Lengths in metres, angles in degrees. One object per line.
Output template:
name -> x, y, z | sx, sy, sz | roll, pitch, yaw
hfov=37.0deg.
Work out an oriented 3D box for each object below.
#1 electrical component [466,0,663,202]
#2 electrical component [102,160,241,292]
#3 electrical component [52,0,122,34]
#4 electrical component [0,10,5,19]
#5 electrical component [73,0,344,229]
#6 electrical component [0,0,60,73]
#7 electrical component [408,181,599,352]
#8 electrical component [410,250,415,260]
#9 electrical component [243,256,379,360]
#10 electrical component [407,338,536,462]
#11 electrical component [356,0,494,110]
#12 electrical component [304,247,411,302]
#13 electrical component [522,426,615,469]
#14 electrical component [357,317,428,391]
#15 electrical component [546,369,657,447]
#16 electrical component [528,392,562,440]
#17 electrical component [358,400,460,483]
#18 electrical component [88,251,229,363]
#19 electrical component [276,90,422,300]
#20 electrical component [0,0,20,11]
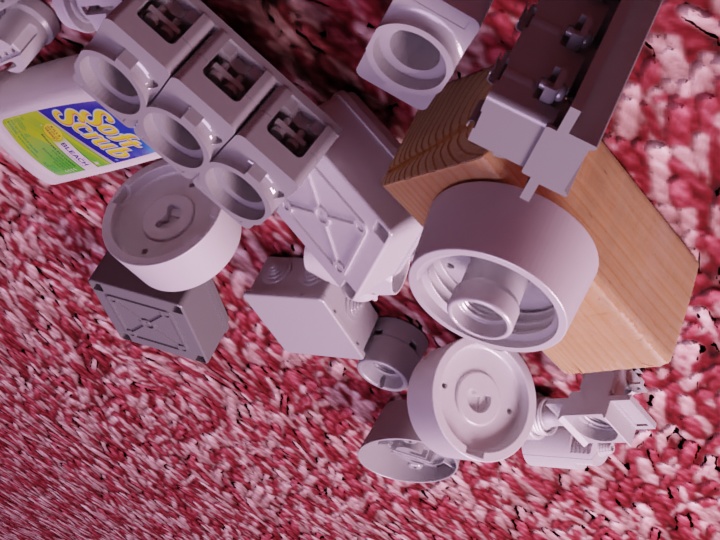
electrical component -> 0.107, -0.107, 0.564 | 0.063, 0.121, 0.078 | 27, 150, 4
electrical component -> -0.150, -0.033, 0.888 | 0.108, 0.108, 0.060 | 9, 152, 26
electrical component -> -0.174, -0.186, 0.729 | 0.055, 0.048, 0.066 | 1, 142, 24
electrical component -> -0.306, -0.193, 0.794 | 0.061, 0.061, 0.096 | 27, 152, 1
electrical component -> -0.100, -0.102, 0.679 | 0.150, 0.061, 0.089 | 41, 151, -11
electrical component -> -0.253, -0.175, 0.802 | 0.040, 0.046, 0.040 | 19, 149, 12
electrical component -> 0.081, 0.006, 0.639 | 0.108, 0.060, 0.108 | 20, 149, 12
electrical component -> 0.071, -0.023, 0.797 | 0.081, 0.043, 0.043 | 2, 142, 35
electrical component -> -0.041, 0.032, 0.958 | 0.100, 0.048, 0.099 | 3, 142, 34
electrical component -> 0.091, 0.113, 0.931 | 0.108, 0.108, 0.060 | 37, 153, -18
electrical component -> 0.039, -0.141, 0.628 | 0.050, 0.055, 0.089 | 29, 149, -5
electrical component -> 0.000, 0.000, 0.884 | 0.077, 0.043, 0.079 | 15, 148, 18
electrical component -> 0.194, 0.160, 0.984 | 0.081, 0.043, 0.043 | -3, 139, 39
electrical component -> 0.028, 0.077, 0.977 | 0.055, 0.047, 0.055 | 19, 149, 12
electrical component -> 0.200, 0.107, 0.879 | 0.081, 0.063, 0.042 | -10, 133, 45
electrical component -> 0.159, 0.131, 0.966 | 0.062, 0.043, 0.043 | -6, 137, 41
electrical component -> 0.055, 0.178, 1.094 | 0.099, 0.064, 0.099 | 19, 149, 12
electrical component -> -0.197, 0.032, 1.066 | 0.109, 0.056, 0.108 | 14, 148, 19
electrical component -> -0.007, -0.051, 0.761 | 0.108, 0.056, 0.108 | 50, 151, 12
electrical component -> -0.265, -0.204, 0.736 | 0.047, 0.076, 0.065 | -8, 135, 44
